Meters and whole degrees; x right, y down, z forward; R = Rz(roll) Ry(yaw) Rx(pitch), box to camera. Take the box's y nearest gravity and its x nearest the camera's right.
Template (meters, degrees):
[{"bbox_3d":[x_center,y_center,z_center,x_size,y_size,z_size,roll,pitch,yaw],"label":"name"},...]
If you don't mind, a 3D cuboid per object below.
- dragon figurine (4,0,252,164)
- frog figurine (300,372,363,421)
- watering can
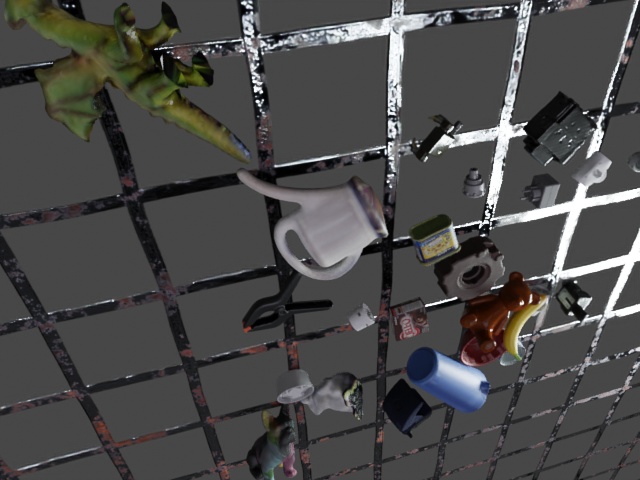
[{"bbox_3d":[-0.302,-0.229,0.791,0.241,0.125,0.402,-17,131,17],"label":"dragon figurine"},{"bbox_3d":[0.033,0.422,1.411,0.159,0.125,0.135,-4,149,31],"label":"frog figurine"},{"bbox_3d":[0.003,-0.051,1.010,0.224,0.106,0.341,-30,130,3],"label":"watering can"}]
